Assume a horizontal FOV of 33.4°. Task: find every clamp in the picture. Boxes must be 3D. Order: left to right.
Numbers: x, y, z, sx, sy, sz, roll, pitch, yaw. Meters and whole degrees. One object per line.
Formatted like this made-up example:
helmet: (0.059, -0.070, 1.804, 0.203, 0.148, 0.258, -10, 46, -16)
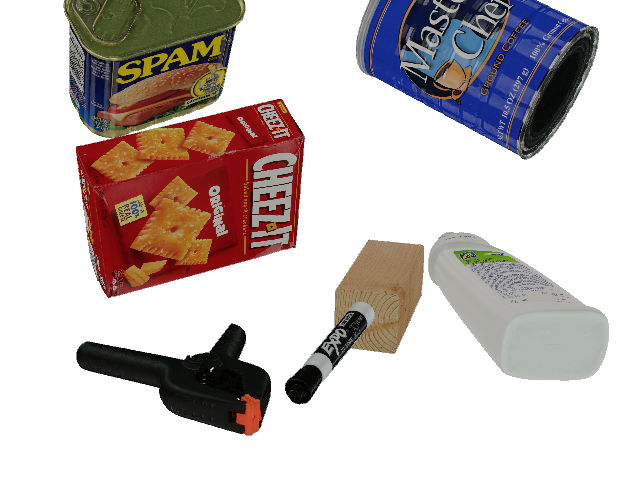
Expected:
clamp: (-0.096, 0.115, 0.928, 0.164, 0.036, 0.210, -8, 17, -36)

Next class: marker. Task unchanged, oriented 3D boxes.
marker: (0.007, 0.075, 0.719, 0.020, 0.020, 0.121, 0, 22, 25)

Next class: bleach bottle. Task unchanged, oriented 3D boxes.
bleach bottle: (0.171, 0.047, 1.016, 0.102, 0.068, 0.251, 2, 20, -14)

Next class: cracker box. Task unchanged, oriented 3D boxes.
cracker box: (-0.128, -0.039, 1.074, 0.213, 0.072, 0.164, -15, -39, -18)

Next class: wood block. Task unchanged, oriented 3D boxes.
wood block: (0.088, 0.077, 1.552, 0.091, 0.090, 0.206, 6, 21, 13)

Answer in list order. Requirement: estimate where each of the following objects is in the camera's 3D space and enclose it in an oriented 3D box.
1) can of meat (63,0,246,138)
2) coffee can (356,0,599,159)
can of meat: (-0.102, -0.115, 0.648, 0.102, 0.057, 0.084, -22, -22, -23)
coffee can: (0.111, -0.136, 0.765, 0.140, 0.103, 0.102, 32, 12, 21)
